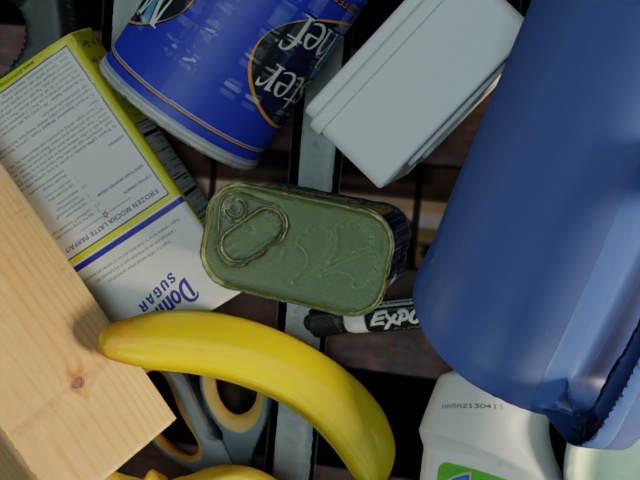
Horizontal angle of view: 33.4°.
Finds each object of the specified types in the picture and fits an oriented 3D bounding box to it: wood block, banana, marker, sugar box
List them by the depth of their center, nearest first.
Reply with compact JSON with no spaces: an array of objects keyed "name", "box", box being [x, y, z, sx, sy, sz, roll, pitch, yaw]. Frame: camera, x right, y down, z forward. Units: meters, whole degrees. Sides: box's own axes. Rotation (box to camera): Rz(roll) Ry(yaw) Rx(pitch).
[{"name":"wood block","box":[-0.188,0.048,0.602,0.090,0.090,0.206,-23,102,52]},{"name":"marker","box":[0.045,0.042,0.604,0.121,0.020,0.020,-8,94,28]},{"name":"banana","box":[-0.028,0.084,0.607,0.197,0.069,0.037,34,143,-9]},{"name":"sugar box","box":[-0.125,-0.025,0.625,0.093,0.048,0.176,-31,100,15]}]

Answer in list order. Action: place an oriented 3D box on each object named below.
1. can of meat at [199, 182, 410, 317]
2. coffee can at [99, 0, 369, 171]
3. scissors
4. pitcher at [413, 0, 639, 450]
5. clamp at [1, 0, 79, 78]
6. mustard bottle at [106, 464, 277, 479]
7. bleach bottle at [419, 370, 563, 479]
[{"name":"can of meat","box":[-0.004,0.001,0.591,0.102,0.084,0.057,12,98,12]},{"name":"coffee can","box":[-0.039,-0.123,0.578,0.103,0.102,0.140,38,102,7]},{"name":"scissors","box":[-0.037,0.146,0.648,0.096,0.016,0.202,-39,87,13]},{"name":"pitcher","box":[0.134,-0.035,0.469,0.149,0.144,0.243,37,137,25]},{"name":"clamp","box":[-0.191,-0.166,0.642,0.164,0.036,0.210,26,103,3]},{"name":"mustard bottle","box":[-0.041,0.185,0.613,0.191,0.058,0.096,28,92,-1]},{"name":"bleach bottle","box":[0.102,0.170,0.571,0.103,0.068,0.251,-3,78,22]}]
